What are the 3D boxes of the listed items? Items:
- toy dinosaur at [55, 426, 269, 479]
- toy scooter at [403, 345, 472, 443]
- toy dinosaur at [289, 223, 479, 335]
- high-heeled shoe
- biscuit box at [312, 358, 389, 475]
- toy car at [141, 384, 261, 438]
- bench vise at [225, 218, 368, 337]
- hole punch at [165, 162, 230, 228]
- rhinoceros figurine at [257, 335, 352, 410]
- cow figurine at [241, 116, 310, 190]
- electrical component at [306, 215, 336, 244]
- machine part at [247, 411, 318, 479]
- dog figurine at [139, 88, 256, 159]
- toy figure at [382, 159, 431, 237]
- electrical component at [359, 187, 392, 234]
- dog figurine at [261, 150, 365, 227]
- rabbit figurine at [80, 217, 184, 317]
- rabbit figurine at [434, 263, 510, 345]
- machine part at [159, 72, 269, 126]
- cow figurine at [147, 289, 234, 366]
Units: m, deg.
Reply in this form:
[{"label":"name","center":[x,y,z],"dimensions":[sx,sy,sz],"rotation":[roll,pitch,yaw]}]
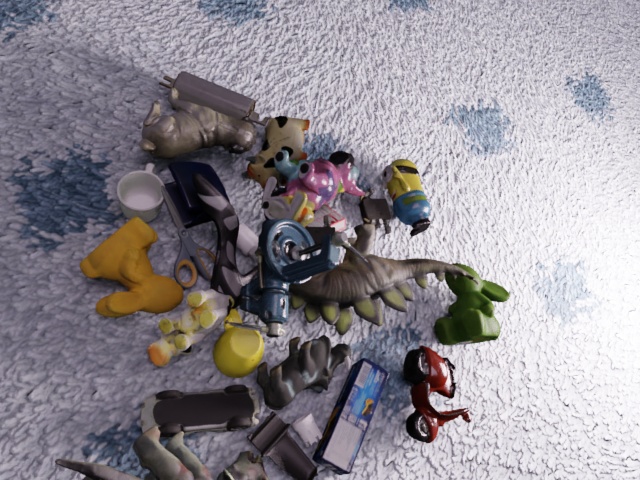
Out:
[{"label":"toy dinosaur","center":[-0.197,0.369,0.747],"dimensions":[0.192,0.404,0.131],"rotation":[35,85,21]},{"label":"toy scooter","center":[0.234,0.302,1.053],"dimensions":[0.135,0.075,0.184],"rotation":[9,67,-15]},{"label":"toy dinosaur","center":[0.082,0.077,1.072],"dimensions":[0.472,0.105,0.198],"rotation":[-12,74,-8]},{"label":"high-heeled shoe","center":[-0.204,0.010,0.997],"dimensions":[0.145,0.086,0.248],"rotation":[-38,103,-15]},{"label":"biscuit box","center":[0.059,0.321,0.989],"dimensions":[0.059,0.062,0.203],"rotation":[31,59,-3]},{"label":"toy car","center":[-0.200,0.292,0.918],"dimensions":[0.202,0.056,0.073],"rotation":[1,60,-20]},{"label":"bench vise","center":[-0.046,0.050,0.929],"dimensions":[0.128,0.241,0.223],"rotation":[32,52,-34]},{"label":"hole punch","center":[-0.243,-0.097,1.067],"dimensions":[0.116,0.092,0.142],"rotation":[-19,70,-30]},{"label":"rhinoceros figurine","center":[-0.023,0.236,0.980],"dimensions":[0.190,0.073,0.112],"rotation":[-26,96,-32]},{"label":"cow figurine","center":[-0.094,-0.186,1.160],"dimensions":[0.127,0.085,0.195],"rotation":[12,59,-11]},{"label":"electrical component","center":[-0.002,-0.003,1.025],"dimensions":[0.063,0.021,0.094],"rotation":[2,72,-2]},{"label":"machine part","center":[-0.058,0.371,0.937],"dimensions":[0.139,0.039,0.084],"rotation":[48,48,7]},{"label":"dog figurine","center":[-0.239,-0.203,1.072],"dimensions":[0.191,0.121,0.172],"rotation":[21,60,7]},{"label":"toy figure","center":[0.202,-0.101,1.228],"dimensions":[0.089,0.082,0.180],"rotation":[-7,63,-34]},{"label":"electrical component","center":[0.122,-0.065,1.202],"dimensions":[0.078,0.045,0.102],"rotation":[1,66,-17]},{"label":"dog figurine","center":[-0.002,-0.101,1.122],"dimensions":[0.219,0.109,0.191],"rotation":[7,104,-51]},{"label":"rabbit figurine","center":[-0.322,0.067,0.949],"dimensions":[0.173,0.122,0.162],"rotation":[48,53,-16]},{"label":"rabbit figurine","center":[0.327,0.127,1.140],"dimensions":[0.159,0.121,0.170],"rotation":[1,68,-26]},{"label":"machine part","center":[-0.230,-0.298,1.162],"dimensions":[0.243,0.079,0.079],"rotation":[22,61,-4]},{"label":"cow figurine","center":[-0.228,0.153,0.944],"dimensions":[0.068,0.167,0.098],"rotation":[52,19,11]}]
